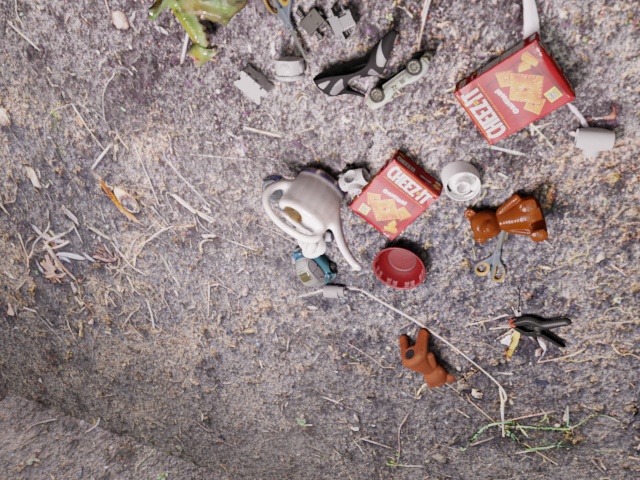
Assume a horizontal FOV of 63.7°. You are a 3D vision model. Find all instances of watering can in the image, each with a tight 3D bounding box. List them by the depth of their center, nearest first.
[{"bbox_3d":[0.004,-0.074,1.470,0.347,0.229,0.102,33,148,-3],"label":"watering can"}]

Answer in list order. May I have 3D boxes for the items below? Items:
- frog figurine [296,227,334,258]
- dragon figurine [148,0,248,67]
[{"bbox_3d":[-0.029,0.002,1.572,0.123,0.163,0.134,16,128,13],"label":"frog figurine"},{"bbox_3d":[-0.296,-0.643,1.283,0.242,0.124,0.404,11,110,-11],"label":"dragon figurine"}]
